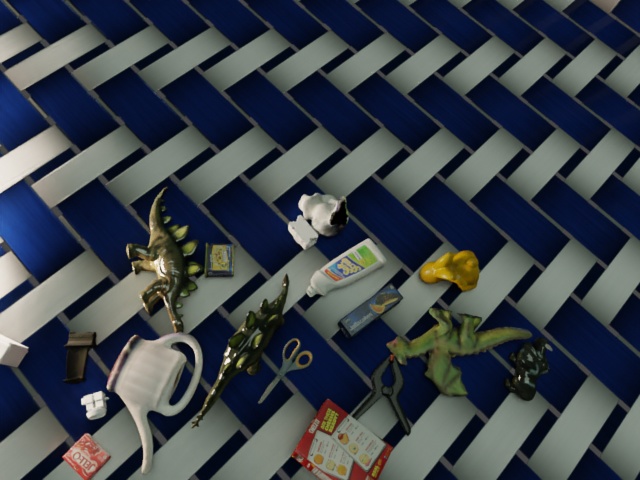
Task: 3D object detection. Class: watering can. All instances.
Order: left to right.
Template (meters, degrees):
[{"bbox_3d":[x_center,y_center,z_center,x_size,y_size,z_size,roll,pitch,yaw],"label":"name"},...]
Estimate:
[{"bbox_3d":[-0.449,0.396,1.340,0.224,0.102,0.354,21,65,3],"label":"watering can"}]

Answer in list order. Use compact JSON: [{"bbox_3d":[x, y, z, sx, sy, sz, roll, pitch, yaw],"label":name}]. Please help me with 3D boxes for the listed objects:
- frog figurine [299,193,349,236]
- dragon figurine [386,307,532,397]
[{"bbox_3d":[0.005,-0.082,1.620,0.159,0.121,0.139,6,71,35],"label":"frog figurine"},{"bbox_3d":[0.399,0.328,1.488,0.410,0.121,0.245,14,81,3],"label":"dragon figurine"}]
